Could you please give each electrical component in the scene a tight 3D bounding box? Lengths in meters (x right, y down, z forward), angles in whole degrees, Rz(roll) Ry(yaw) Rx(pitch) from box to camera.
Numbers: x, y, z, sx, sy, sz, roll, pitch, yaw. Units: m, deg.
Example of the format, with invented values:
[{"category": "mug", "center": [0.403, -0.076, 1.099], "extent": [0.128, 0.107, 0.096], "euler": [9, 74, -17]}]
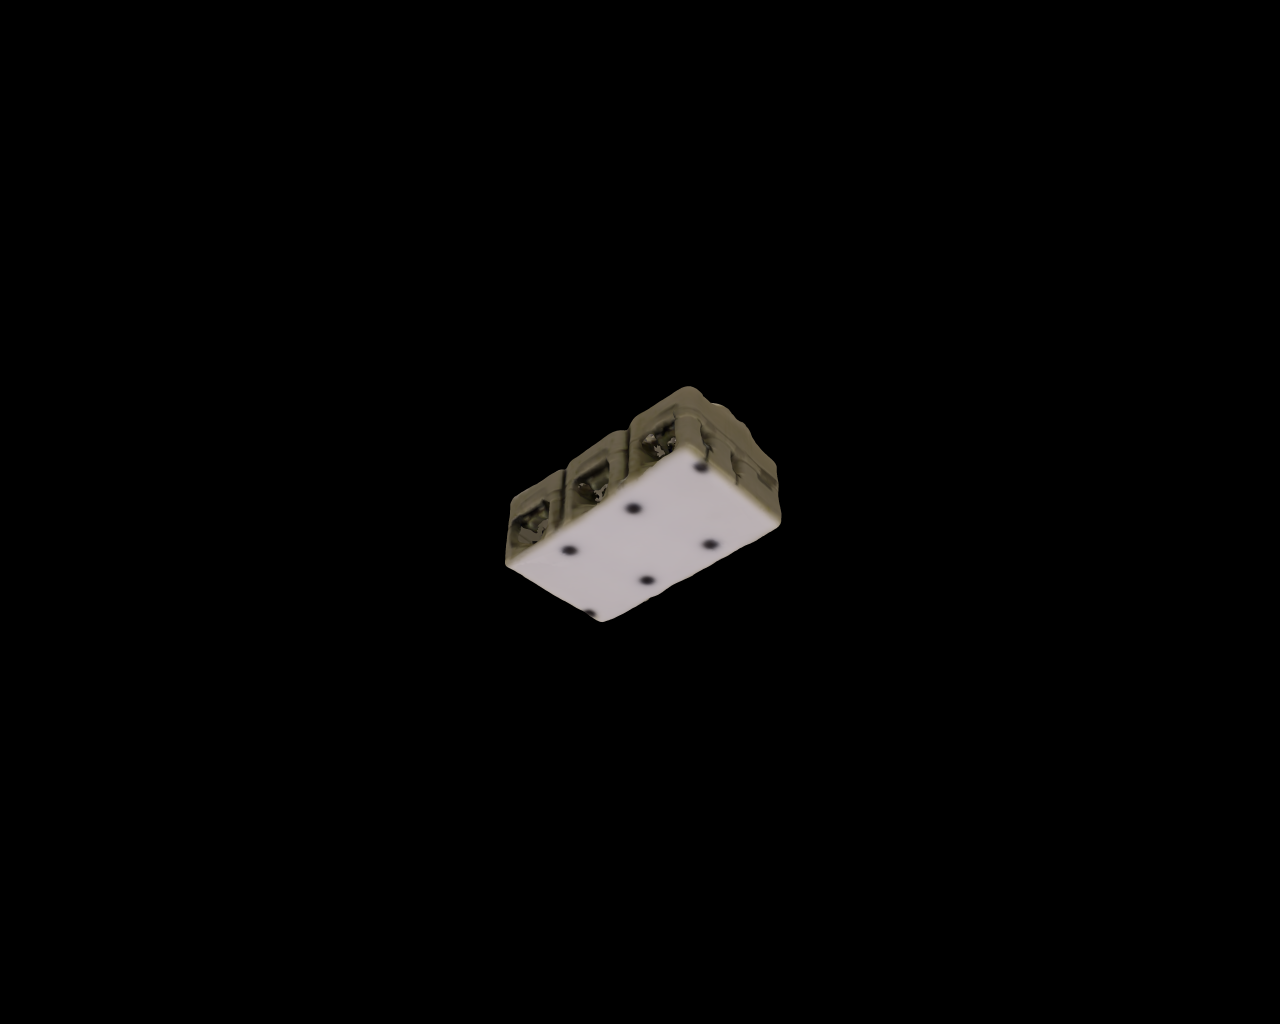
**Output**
[{"category": "electrical component", "center": [0.001, -0.003, 0.650], "extent": [0.150, 0.062, 0.089], "euler": [-31, -50, 30]}]
